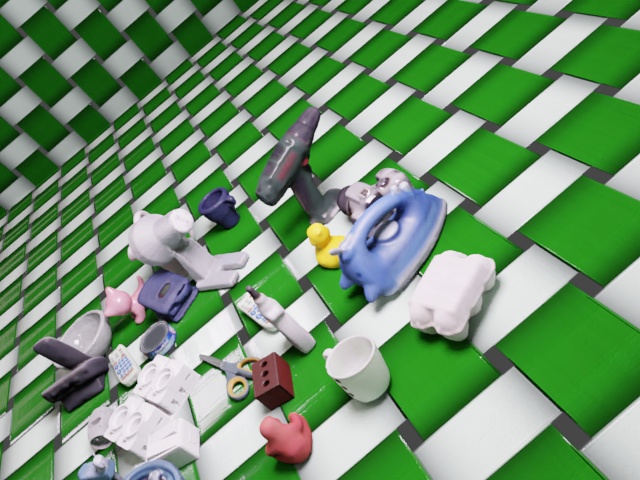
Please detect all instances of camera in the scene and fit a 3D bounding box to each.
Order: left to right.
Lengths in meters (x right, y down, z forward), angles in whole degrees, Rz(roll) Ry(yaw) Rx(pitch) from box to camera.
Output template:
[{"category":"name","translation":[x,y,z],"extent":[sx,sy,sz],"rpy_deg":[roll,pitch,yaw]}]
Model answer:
[{"category":"camera","translation":[0.099,-0.087,1.162],"extent":[0.143,0.101,0.136],"rpy_deg":[-47,36,-9]}]

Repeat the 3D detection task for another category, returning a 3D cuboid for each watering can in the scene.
[{"category":"watering can","translation":[-0.402,0.009,1.439],"extent":[0.173,0.195,0.100],"rpy_deg":[-41,35,-2]}]

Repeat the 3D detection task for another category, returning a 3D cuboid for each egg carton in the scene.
[{"category":"egg carton","translation":[0.208,0.085,0.902],"extent":[0.107,0.070,0.150],"rpy_deg":[8,57,47]}]

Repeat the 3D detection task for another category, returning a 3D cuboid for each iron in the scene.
[{"category":"iron","translation":[0.124,-0.020,1.032],"extent":[0.258,0.142,0.118],"rpy_deg":[-50,36,-14]}]

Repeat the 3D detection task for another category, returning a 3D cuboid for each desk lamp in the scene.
[{"category":"desk lamp","translation":[-0.311,0.016,1.329],"extent":[0.202,0.214,0.118],"rpy_deg":[-10,45,36]}]

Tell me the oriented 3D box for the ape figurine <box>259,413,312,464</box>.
[{"category":"ape figurine","translation":[-0.059,0.303,0.890],"extent":[0.078,0.092,0.076],"rpy_deg":[-41,35,0]}]

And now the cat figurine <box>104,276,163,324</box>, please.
[{"category":"cat figurine","translation":[-0.474,0.147,1.421],"extent":[0.128,0.118,0.067],"rpy_deg":[-49,36,-12]}]

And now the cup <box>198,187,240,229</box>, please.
[{"category":"cup","translation":[-0.241,-0.077,1.470],"extent":[0.117,0.095,0.092],"rpy_deg":[-7,47,38]}]

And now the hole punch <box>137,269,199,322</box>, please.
[{"category":"hole punch","translation":[-0.360,0.128,1.360],"extent":[0.100,0.091,0.109],"rpy_deg":[1,52,43]}]

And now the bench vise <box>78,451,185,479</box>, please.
[{"category":"bench vise","translation":[-0.310,0.415,0.887],"extent":[0.207,0.220,0.121],"rpy_deg":[-39,35,2]}]

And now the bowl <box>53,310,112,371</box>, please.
[{"category":"bowl","translation":[-0.576,0.262,1.427],"extent":[0.167,0.075,0.167],"rpy_deg":[-24,38,21]}]

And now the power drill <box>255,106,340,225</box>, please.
[{"category":"power drill","translation":[-0.029,-0.142,1.247],"extent":[0.075,0.209,0.230],"rpy_deg":[17,64,50]}]

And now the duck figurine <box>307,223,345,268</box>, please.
[{"category":"duck figurine","translation":[0.011,0.004,1.158],"extent":[0.077,0.086,0.104],"rpy_deg":[-45,35,-7]}]

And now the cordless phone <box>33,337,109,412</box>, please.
[{"category":"cordless phone","translation":[-0.597,0.296,1.313],"extent":[0.147,0.186,0.094],"rpy_deg":[-37,35,5]}]

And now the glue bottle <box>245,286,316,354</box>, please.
[{"category":"glue bottle","translation":[-0.077,0.135,1.019],"extent":[0.037,0.174,0.077],"rpy_deg":[-48,36,-10]}]
